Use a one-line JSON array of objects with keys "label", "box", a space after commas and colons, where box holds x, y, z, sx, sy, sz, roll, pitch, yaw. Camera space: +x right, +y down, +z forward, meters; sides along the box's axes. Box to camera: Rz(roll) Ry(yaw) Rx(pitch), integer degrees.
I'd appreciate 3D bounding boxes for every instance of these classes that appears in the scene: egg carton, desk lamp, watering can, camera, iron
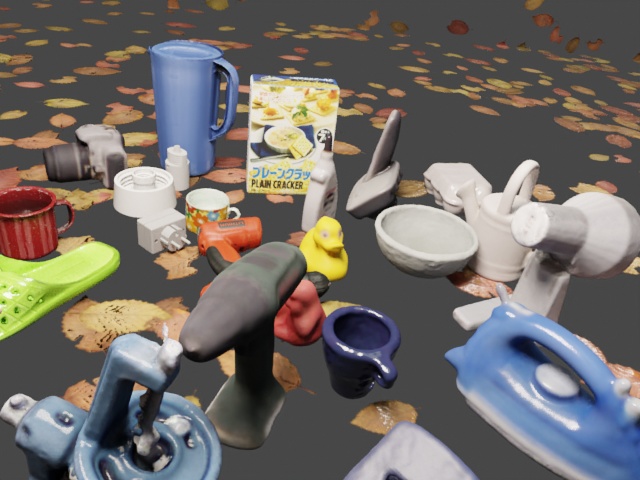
[{"label": "egg carton", "box": [0.274, -0.101, 1.141, 0.107, 0.069, 0.150, -2, 33, -15]}, {"label": "desk lamp", "box": [0.312, 0.039, 0.782, 0.204, 0.213, 0.117, -10, 35, -26]}, {"label": "watering can", "box": [0.299, -0.040, 0.926, 0.172, 0.194, 0.101, 17, 33, 15]}, {"label": "camera", "box": [-0.434, -0.161, 1.053, 0.137, 0.101, 0.142, -12, 36, -28]}, {"label": "iron", "box": [0.271, 0.163, 0.640, 0.119, 0.141, 0.257, -18, 39, -35]}]

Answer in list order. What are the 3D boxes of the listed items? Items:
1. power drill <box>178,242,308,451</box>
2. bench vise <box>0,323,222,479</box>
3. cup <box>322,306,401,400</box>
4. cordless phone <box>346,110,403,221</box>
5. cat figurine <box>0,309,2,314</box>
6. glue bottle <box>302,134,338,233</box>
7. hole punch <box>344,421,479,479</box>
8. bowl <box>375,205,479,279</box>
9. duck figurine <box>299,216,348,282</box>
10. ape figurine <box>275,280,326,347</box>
[{"label": "power drill", "box": [-0.075, 0.109, 0.588, 0.075, 0.208, 0.230, 14, 32, 11]}, {"label": "bench vise", "box": [-0.177, 0.161, 0.471, 0.207, 0.220, 0.121, 5, 31, -4]}, {"label": "cup", "box": [0.049, 0.146, 0.664, 0.092, 0.095, 0.117, -10, 35, -26]}, {"label": "cordless phone", "box": [0.109, -0.137, 1.052, 0.094, 0.185, 0.147, 10, 31, 5]}, {"label": "cat figurine", "box": [-0.402, 0.113, 0.598, 0.128, 0.118, 0.067, -4, 33, -18]}, {"label": "glue bottle", "box": [0.005, -0.098, 0.976, 0.037, 0.173, 0.078, 20, 34, 20]}, {"label": "hole punch", "box": [0.081, 0.240, 0.523, 0.101, 0.091, 0.108, -21, 41, -38]}, {"label": "bowl", "box": [0.166, 0.013, 0.926, 0.167, 0.075, 0.167, 6, 31, -3]}, {"label": "duck figurine", "box": [0.008, 0.003, 0.896, 0.078, 0.086, 0.104, -6, 34, -22]}, {"label": "ape figurine", "box": [-0.026, 0.091, 0.741, 0.076, 0.092, 0.077, 0, 32, -12]}]
